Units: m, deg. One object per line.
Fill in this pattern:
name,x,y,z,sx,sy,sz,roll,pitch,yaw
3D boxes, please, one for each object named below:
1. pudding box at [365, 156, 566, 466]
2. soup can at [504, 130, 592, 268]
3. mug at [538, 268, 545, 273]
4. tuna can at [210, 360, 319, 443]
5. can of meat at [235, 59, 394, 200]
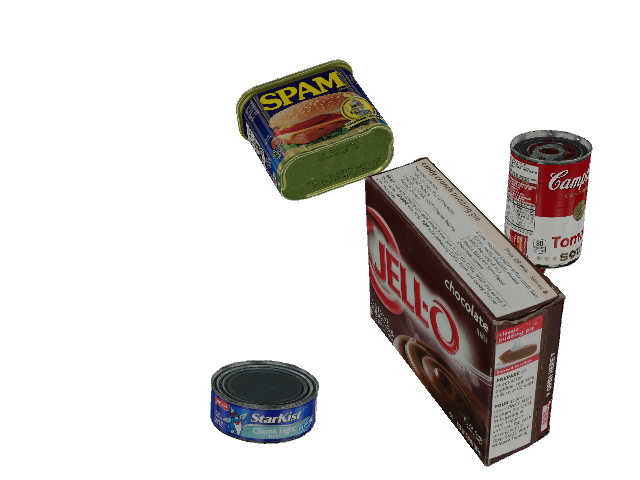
pudding box,0.061,0.029,0.480,0.039,0.090,0.114,-22,43,-18
soup can,0.194,-0.035,0.919,0.068,0.102,0.068,-1,27,1
mug,0.180,0.049,1.112,0.093,0.081,0.117,-4,29,-9
tuna can,-0.045,0.128,0.848,0.086,0.034,0.086,4,17,-1
can of meat,-0.003,-0.085,0.835,0.102,0.084,0.057,-20,-38,-13
